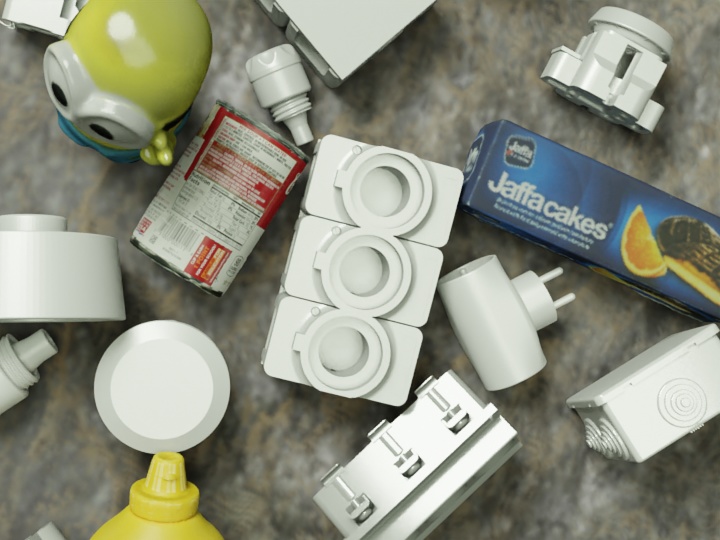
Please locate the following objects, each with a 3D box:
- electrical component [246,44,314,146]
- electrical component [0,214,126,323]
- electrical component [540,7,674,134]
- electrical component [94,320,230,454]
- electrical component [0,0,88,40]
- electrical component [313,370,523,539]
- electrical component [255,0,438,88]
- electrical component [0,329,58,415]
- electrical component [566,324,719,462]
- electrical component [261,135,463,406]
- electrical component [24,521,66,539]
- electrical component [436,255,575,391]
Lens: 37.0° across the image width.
[{"bbox_3d":[-0.046,-0.108,0.674,0.035,0.035,0.061,-24,98,-6],"label":"electrical component"},{"bbox_3d":[-0.192,-0.001,0.626,0.108,0.108,0.060,0,86,-7],"label":"electrical component"},{"bbox_3d":[0.164,-0.131,0.689,0.078,0.058,0.057,27,92,-8],"label":"electrical component"},{"bbox_3d":[-0.121,0.070,0.664,0.080,0.051,0.080,0,93,-7],"label":"electrical component"},{"bbox_3d":[-0.185,-0.172,0.650,0.081,0.042,0.063,16,92,-7],"label":"electrical component"},{"bbox_3d":[0.035,0.126,0.677,0.121,0.078,0.063,-43,68,-4],"label":"electrical component"},{"bbox_3d":[-0.030,-0.198,0.658,0.089,0.062,0.150,-41,97,-4],"label":"electrical component"},{"bbox_3d":[-0.215,0.060,0.656,0.062,0.043,0.043,-34,96,-6],"label":"electrical component"},{"bbox_3d":[0.188,0.080,0.682,0.100,0.099,0.048,-31,84,-5],"label":"electrical component"},{"bbox_3d":[0.000,0.000,0.671,0.089,0.062,0.150,14,91,-8],"label":"electrical component"},{"bbox_3d":[-0.192,0.185,0.667,0.040,0.040,0.046,-35,91,-4],"label":"electrical component"},{"bbox_3d":[0.100,0.026,0.694,0.079,0.044,0.077,-27,96,-5],"label":"electrical component"}]
